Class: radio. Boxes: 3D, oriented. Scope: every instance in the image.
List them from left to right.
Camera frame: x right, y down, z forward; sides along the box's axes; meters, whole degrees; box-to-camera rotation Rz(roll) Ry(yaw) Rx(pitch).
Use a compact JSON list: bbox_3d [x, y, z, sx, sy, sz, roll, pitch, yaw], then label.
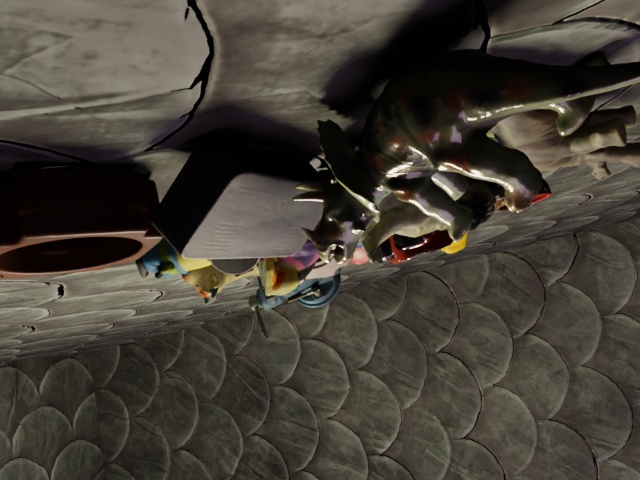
[{"bbox_3d":[-0.084,-0.045,0.686,0.131,0.073,0.229,-55,154,20],"label":"radio"}]

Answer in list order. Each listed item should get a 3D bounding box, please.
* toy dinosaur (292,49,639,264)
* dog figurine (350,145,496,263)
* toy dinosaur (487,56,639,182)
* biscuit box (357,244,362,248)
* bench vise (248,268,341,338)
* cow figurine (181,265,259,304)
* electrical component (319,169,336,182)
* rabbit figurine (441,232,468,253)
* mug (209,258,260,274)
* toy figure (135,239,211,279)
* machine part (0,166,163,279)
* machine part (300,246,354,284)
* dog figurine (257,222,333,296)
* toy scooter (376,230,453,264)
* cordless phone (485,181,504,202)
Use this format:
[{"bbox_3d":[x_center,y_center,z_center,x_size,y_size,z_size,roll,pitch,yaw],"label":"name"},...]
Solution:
[{"bbox_3d":[0.110,-0.104,0.521,0.192,0.131,0.404,26,147,-12],"label":"toy dinosaur"},{"bbox_3d":[0.126,-0.075,0.726,0.191,0.172,0.121,-22,-155,3],"label":"dog figurine"},{"bbox_3d":[0.281,-0.141,0.692,0.199,0.105,0.471,-16,159,39],"label":"toy dinosaur"},{"bbox_3d":[0.131,-0.027,1.090,0.203,0.059,0.063,-9,-161,35],"label":"biscuit box"},{"bbox_3d":[-0.040,0.115,1.215,0.223,0.129,0.240,-38,155,2],"label":"bench vise"},{"bbox_3d":[-0.181,0.050,1.068,0.195,0.127,0.085,-9,166,-31],"label":"cow figurine"},{"bbox_3d":[0.048,-0.093,0.809,0.102,0.045,0.078,-6,169,-32],"label":"electrical component"},{"bbox_3d":[0.228,-0.029,1.161,0.173,0.122,0.162,-13,165,4],"label":"rabbit figurine"},{"bbox_3d":[-0.144,-0.017,0.862,0.081,0.109,0.107,-16,-148,-4],"label":"mug"},{"bbox_3d":[-0.242,0.020,0.965,0.180,0.082,0.089,-11,171,1],"label":"toy figure"},{"bbox_3d":[-0.312,-0.019,0.663,0.201,0.087,0.201,-4,168,-37],"label":"machine part"},{"bbox_3d":[-0.014,0.010,1.045,0.179,0.056,0.179,-9,137,-8],"label":"machine part"},{"bbox_3d":[-0.002,-0.003,0.926,0.219,0.191,0.109,-8,-149,-10],"label":"dog figurine"},{"bbox_3d":[0.172,-0.008,0.942,0.135,0.075,0.184,-18,177,-15],"label":"toy scooter"},{"bbox_3d":[0.312,-0.105,0.973,0.147,0.088,0.184,-18,172,20],"label":"cordless phone"}]
